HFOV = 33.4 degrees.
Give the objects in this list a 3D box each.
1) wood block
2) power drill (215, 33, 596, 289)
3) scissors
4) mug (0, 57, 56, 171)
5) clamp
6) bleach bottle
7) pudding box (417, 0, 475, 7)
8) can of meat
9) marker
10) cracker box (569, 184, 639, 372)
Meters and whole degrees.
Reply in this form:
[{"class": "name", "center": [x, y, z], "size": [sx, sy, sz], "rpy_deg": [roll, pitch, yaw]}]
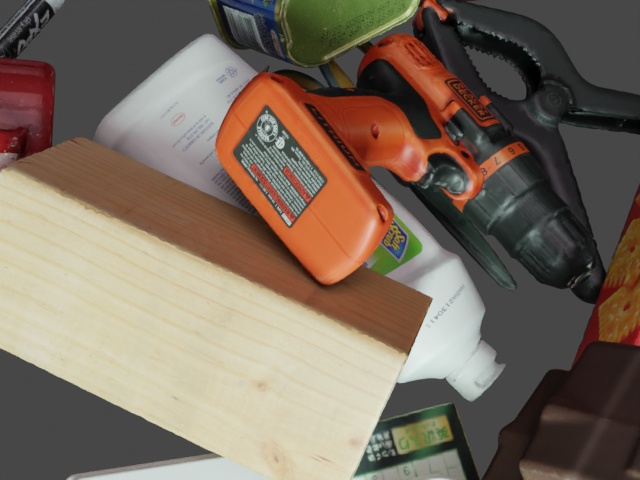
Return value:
[{"class": "wood block", "center": [-0.060, 0.035, 0.533], "size": [0.206, 0.090, 0.090], "rpy_deg": [25, 109, 6]}, {"class": "power drill", "center": [0.049, -0.033, 0.564], "size": [0.184, 0.057, 0.187], "rpy_deg": [49, 34, 18]}, {"class": "scissors", "center": [0.034, -0.043, 0.646], "size": [0.096, 0.016, 0.202], "rpy_deg": [-20, 72, -19]}, {"class": "mug", "center": [-0.183, -0.057, 0.565], "size": [0.081, 0.117, 0.093], "rpy_deg": [3, 95, -14]}, {"class": "clamp", "center": [0.149, -0.083, 0.672], "size": [0.164, 0.036, 0.210], "rpy_deg": [-41, 84, -23]}, {"class": "bleach bottle", "center": [-0.004, 0.001, 0.600], "size": [0.251, 0.068, 0.102], "rpy_deg": [43, 69, 5]}, {"class": "pudding box", "center": [0.077, -0.212, 0.709], "size": [0.090, 0.039, 0.113], "rpy_deg": [-9, 70, -12]}, {"class": "can of meat", "center": [-0.003, -0.147, 0.637], "size": [0.102, 0.057, 0.084], "rpy_deg": [-31, 34, -20]}, {"class": "marker", "center": [-0.178, -0.129, 0.643], "size": [0.020, 0.020, 0.121], "rpy_deg": [32, 67, 3]}, {"class": "cracker box", "center": [0.258, 0.021, 0.616], "size": [0.164, 0.072, 0.213], "rpy_deg": [31, 68, -9]}]
